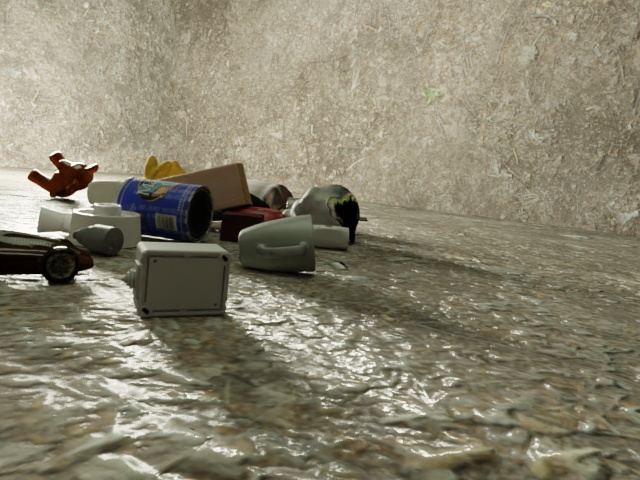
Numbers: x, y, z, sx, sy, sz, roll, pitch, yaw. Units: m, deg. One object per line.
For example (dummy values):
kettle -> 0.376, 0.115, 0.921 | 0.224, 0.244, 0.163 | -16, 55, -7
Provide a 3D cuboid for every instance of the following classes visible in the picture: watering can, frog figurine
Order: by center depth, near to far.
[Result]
frog figurine -> 0.003, -0.057, 1.137 | 0.159, 0.125, 0.135 | 0, -32, 42
watering can -> -0.176, -0.121, 1.484 | 0.225, 0.103, 0.349 | 9, 9, 21
